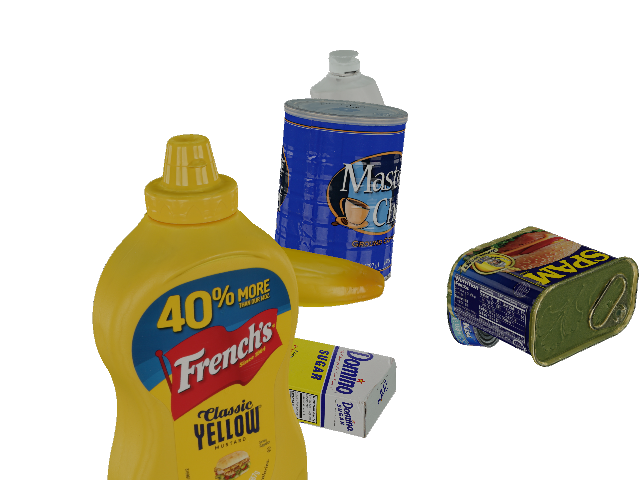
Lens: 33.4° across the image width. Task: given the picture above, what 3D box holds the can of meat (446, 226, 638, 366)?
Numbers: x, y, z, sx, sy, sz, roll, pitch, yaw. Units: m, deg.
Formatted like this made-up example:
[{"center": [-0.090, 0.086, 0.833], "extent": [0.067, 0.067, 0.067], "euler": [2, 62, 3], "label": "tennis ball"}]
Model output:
[{"center": [0.148, 0.034, 0.722], "extent": [0.101, 0.057, 0.084], "euler": [-18, 28, -33], "label": "can of meat"}]

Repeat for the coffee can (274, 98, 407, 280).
[{"center": [0.015, -0.043, 0.897], "extent": [0.103, 0.140, 0.103], "euler": [5, 14, -1], "label": "coffee can"}]

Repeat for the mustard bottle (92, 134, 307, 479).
[{"center": [-0.055, 0.046, 0.492], "extent": [0.096, 0.192, 0.058], "euler": [-12, 21, -28], "label": "mustard bottle"}]

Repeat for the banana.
[{"center": [-0.054, 0.008, 0.693], "extent": [0.198, 0.037, 0.069], "euler": [20, 38, 35], "label": "banana"}]

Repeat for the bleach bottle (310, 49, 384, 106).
[{"center": [0.017, -0.072, 1.115], "extent": [0.102, 0.251, 0.068], "euler": [-3, 25, -3], "label": "bleach bottle"}]

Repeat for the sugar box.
[{"center": [-0.023, 0.132, 1.030], "extent": [0.176, 0.048, 0.093], "euler": [7, 24, 20], "label": "sugar box"}]

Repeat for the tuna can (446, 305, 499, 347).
[{"center": [0.171, 0.073, 1.163], "extent": [0.034, 0.086, 0.086], "euler": [1, 0, 34], "label": "tuna can"}]
